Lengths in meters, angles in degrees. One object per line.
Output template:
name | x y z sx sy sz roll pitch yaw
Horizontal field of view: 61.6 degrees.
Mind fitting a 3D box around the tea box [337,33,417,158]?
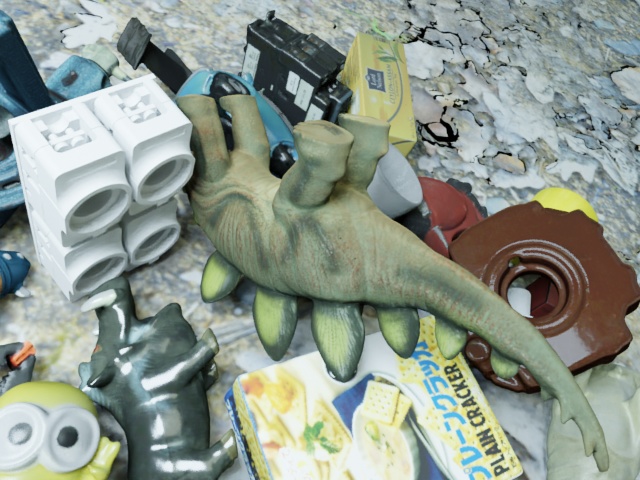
tea box | 0.064 -0.161 0.669 0.068 0.098 0.170 10 58 -15

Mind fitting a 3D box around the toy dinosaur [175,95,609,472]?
toy dinosaur | -0.001 -0.001 0.428 0.472 0.198 0.105 25 30 39

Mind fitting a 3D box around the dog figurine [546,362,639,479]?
dog figurine | 0.272 0.213 0.531 0.172 0.121 0.190 22 84 -47

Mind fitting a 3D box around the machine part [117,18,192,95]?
machine part | -0.168 -0.187 0.586 0.039 0.139 0.084 -37 78 7

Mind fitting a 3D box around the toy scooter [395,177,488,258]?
toy scooter | 0.167 -0.004 0.611 0.135 0.075 0.184 -20 68 -12

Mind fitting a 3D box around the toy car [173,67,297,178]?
toy car | -0.075 -0.113 0.583 0.161 0.109 0.103 43 37 -2

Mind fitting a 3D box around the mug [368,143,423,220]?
mug | 0.037 -0.056 0.578 0.081 0.107 0.109 -11 68 -58

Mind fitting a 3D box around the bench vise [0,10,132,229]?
bench vise | -0.243 -0.108 0.439 0.129 0.240 0.223 42 69 3

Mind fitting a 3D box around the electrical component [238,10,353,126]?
electrical component | -0.029 -0.184 0.636 0.134 0.115 0.058 38 58 5

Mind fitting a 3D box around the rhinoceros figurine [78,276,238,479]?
rhinoceros figurine | -0.134 0.117 0.434 0.112 0.073 0.190 -17 68 -18

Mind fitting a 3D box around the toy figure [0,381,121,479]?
toy figure | -0.198 0.183 0.346 0.082 0.089 0.180 23 71 -49

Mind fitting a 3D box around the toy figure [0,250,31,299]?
toy figure | -0.295 0.054 0.416 0.154 0.058 0.064 -47 114 -38

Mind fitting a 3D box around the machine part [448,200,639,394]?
machine part | 0.198 0.050 0.500 0.179 0.056 0.179 -7 67 18
